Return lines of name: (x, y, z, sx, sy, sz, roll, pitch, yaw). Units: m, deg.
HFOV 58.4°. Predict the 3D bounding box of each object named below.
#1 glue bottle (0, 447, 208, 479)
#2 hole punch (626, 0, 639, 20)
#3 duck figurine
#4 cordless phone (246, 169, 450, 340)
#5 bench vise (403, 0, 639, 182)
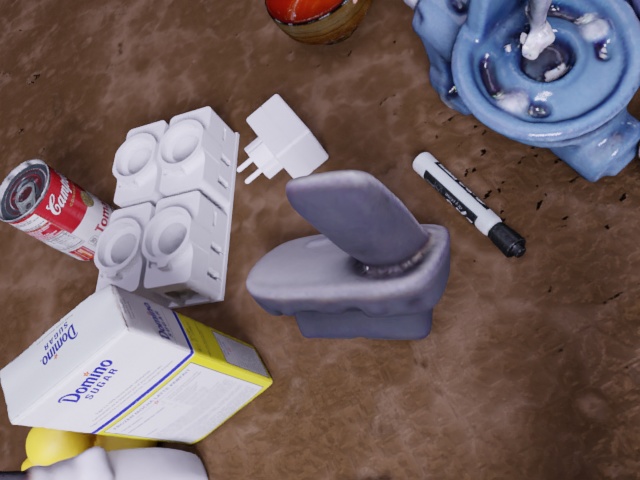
glue bottle: (-0.153, 0.170, 0.389, 0.078, 0.174, 0.037, -42, 55, 2)
hole punch: (0.275, -0.206, 0.418, 0.108, 0.091, 0.101, -23, 57, 14)
duck figurine: (-0.190, 0.163, 0.465, 0.104, 0.086, 0.077, -41, 55, 3)
cordless phone: (0.004, 0.001, 0.389, 0.147, 0.186, 0.094, -8, 62, 23)
bench vise: (0.115, -0.143, 0.386, 0.206, 0.220, 0.121, 27, 79, 34)
